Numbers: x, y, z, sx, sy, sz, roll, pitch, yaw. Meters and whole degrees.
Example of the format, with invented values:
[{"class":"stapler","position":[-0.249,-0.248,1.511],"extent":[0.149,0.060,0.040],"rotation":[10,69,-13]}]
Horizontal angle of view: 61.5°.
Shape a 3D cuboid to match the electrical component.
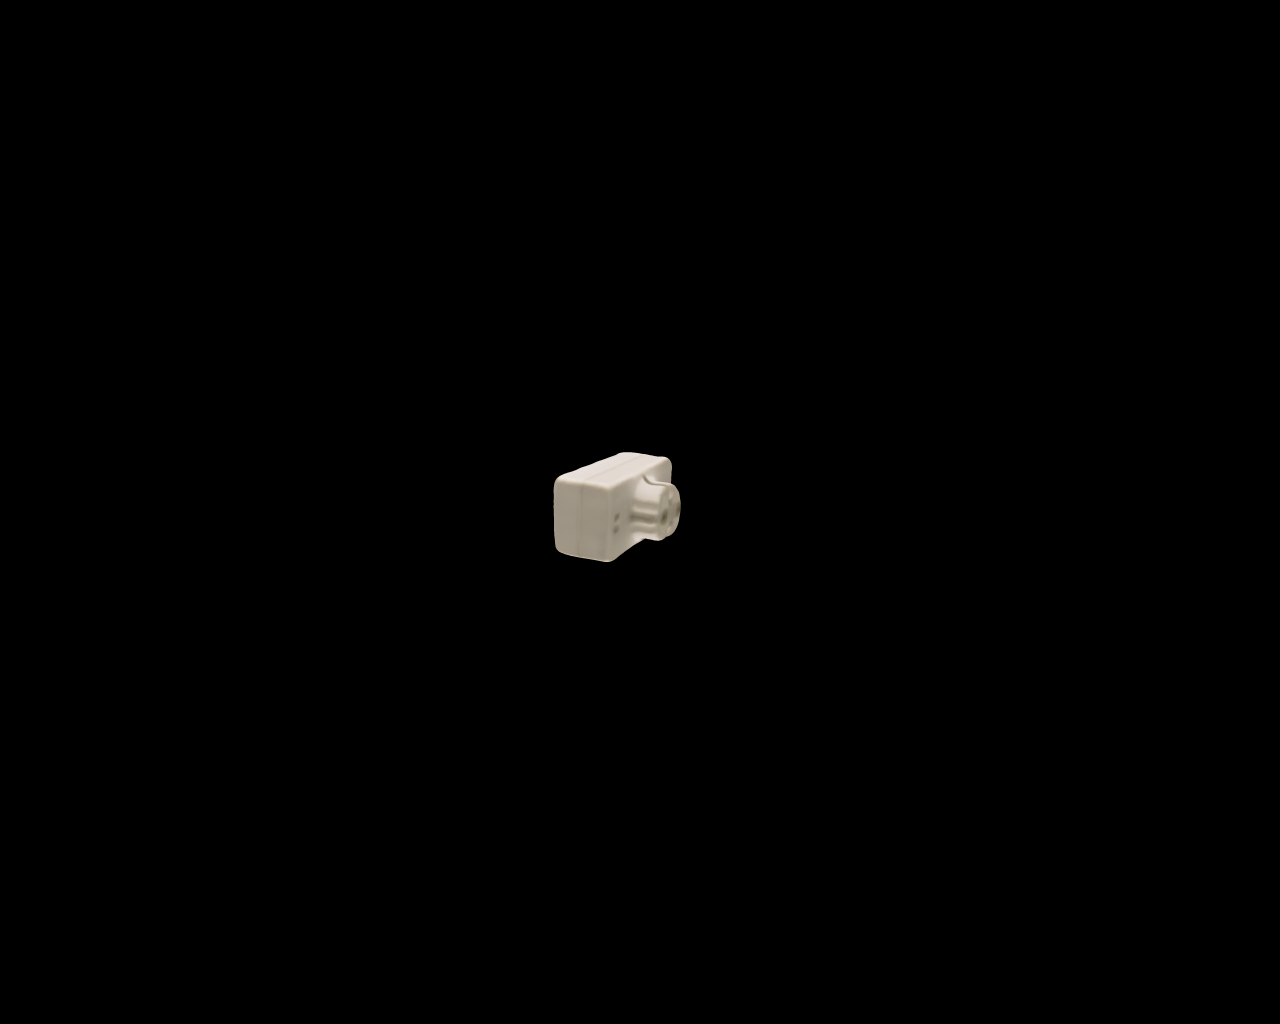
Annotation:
[{"class":"electrical component","position":[0.001,-0.003,0.650],"extent":[0.076,0.047,0.083],"rotation":[8,18,27]}]
